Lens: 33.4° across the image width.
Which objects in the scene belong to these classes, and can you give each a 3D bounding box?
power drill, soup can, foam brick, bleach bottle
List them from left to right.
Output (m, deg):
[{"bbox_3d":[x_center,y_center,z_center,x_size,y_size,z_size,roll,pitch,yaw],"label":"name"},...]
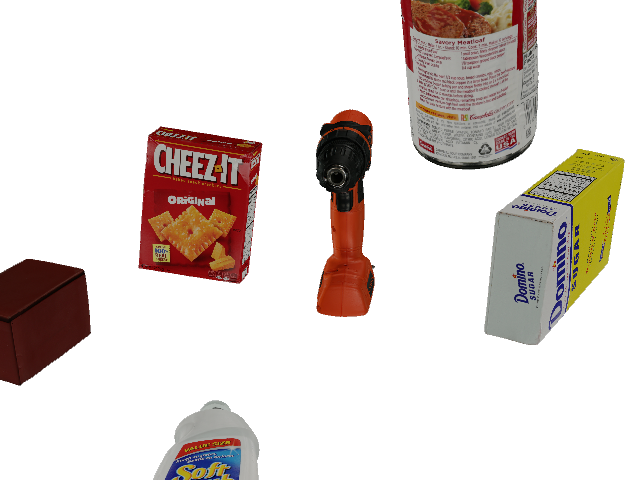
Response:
[{"bbox_3d":[-0.203,0.053,0.732,0.053,0.051,0.078,11,28,26],"label":"foam brick"},{"bbox_3d":[-0.102,0.212,0.882,0.102,0.068,0.251,-2,24,-1],"label":"bleach bottle"},{"bbox_3d":[0.025,-0.024,1.052,0.057,0.188,0.184,4,21,7],"label":"power drill"},{"bbox_3d":[0.077,-0.096,0.547,0.068,0.102,0.068,-6,36,4],"label":"soup can"}]

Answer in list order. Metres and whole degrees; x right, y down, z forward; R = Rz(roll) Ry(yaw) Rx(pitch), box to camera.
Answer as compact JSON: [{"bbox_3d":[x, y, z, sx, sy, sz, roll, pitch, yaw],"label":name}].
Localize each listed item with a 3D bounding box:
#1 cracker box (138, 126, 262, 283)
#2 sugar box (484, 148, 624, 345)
[{"bbox_3d":[-0.184,-0.052,1.620,0.164,0.214,0.072,10,19,6],"label":"cracker box"},{"bbox_3d":[0.174,0.000,0.777,0.048,0.093,0.176,13,25,24],"label":"sugar box"}]
